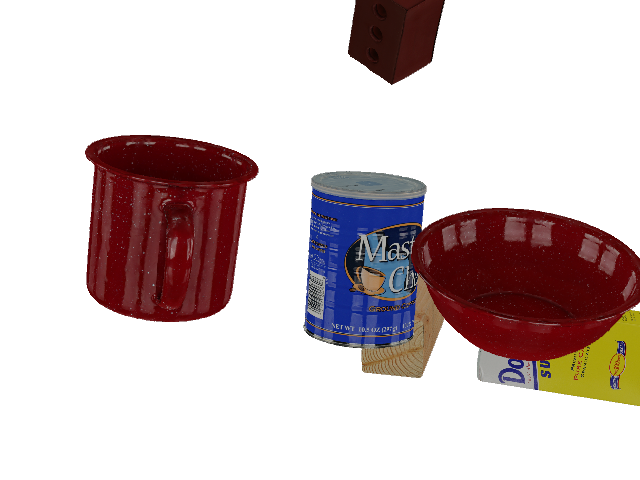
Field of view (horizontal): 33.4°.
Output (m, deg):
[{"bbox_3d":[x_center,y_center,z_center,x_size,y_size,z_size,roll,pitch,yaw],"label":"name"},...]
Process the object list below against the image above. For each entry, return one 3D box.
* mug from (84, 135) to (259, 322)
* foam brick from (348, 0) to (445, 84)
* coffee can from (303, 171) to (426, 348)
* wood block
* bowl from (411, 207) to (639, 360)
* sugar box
[{"bbox_3d":[-0.082,-0.003,0.576,0.093,0.081,0.117,3,19,-17],"label":"mug"},{"bbox_3d":[0.061,-0.175,0.851,0.053,0.078,0.051,38,56,24],"label":"foam brick"},{"bbox_3d":[0.039,0.015,0.964,0.103,0.140,0.103,3,13,-1],"label":"coffee can"},{"bbox_3d":[0.128,0.120,1.606,0.091,0.090,0.206,4,20,14],"label":"wood block"},{"bbox_3d":[0.142,0.036,0.747,0.162,0.055,0.162,2,29,-1],"label":"bowl"},{"bbox_3d":[0.253,0.110,1.090,0.176,0.093,0.048,7,21,5],"label":"sugar box"}]
